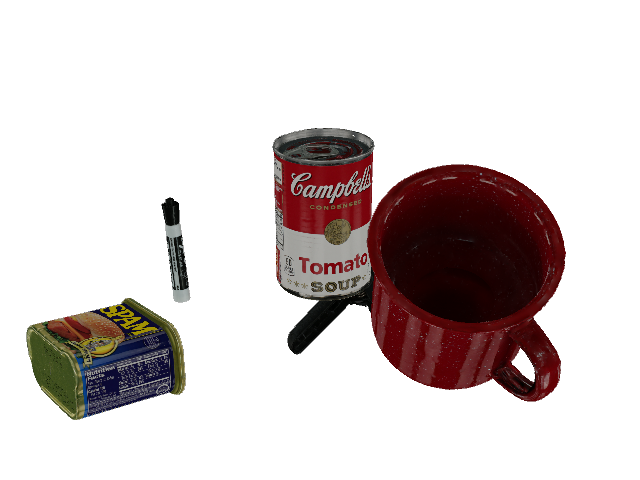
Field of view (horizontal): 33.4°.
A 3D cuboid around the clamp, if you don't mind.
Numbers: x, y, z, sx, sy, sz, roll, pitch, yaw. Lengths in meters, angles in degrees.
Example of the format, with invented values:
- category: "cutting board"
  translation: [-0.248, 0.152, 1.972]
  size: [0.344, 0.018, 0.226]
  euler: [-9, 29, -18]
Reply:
- category: "clamp"
  translation: [0.047, 0.053, 1.071]
  size: [0.120, 0.171, 0.039]
  euler: [12, -38, 12]

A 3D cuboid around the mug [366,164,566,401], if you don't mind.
- category: "mug"
  translation: [0.075, 0.031, 0.529]
  size: [0.093, 0.117, 0.081]
  euler: [-33, -26, -19]

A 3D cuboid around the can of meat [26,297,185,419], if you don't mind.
- category: "can of meat"
  translation: [-0.162, 0.087, 0.797]
  size: [0.083, 0.057, 0.102]
  euler: [-13, 21, -32]

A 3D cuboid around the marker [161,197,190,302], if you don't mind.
- category: "marker"
  translation: [-0.160, 0.011, 1.180]
  size: [0.020, 0.121, 0.020]
  euler: [-4, 23, 1]

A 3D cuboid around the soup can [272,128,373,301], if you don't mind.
- category: "soup can"
  translation: [0.002, -0.018, 0.732]
  size: [0.068, 0.102, 0.068]
  euler: [0, 24, 0]
